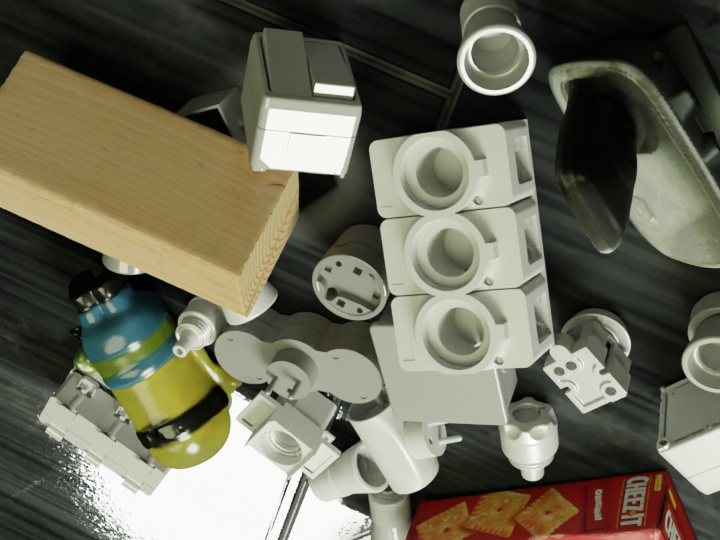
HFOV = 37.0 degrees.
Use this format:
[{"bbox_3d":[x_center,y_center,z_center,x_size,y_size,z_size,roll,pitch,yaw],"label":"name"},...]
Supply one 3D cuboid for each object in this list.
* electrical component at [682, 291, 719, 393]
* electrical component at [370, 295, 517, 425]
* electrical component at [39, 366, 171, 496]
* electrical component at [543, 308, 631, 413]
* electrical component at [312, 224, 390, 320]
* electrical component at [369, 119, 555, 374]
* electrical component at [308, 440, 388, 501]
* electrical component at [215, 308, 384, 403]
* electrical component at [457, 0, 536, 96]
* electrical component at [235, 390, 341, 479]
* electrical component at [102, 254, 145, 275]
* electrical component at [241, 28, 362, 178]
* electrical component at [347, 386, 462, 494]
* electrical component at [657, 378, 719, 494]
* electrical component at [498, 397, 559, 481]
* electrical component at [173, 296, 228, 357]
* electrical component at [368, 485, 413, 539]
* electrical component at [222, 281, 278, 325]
[{"bbox_3d":[0.233,0.045,0.692,0.045,0.055,0.045,12,127,16],"label":"electrical component"},{"bbox_3d":[0.064,0.062,0.782,0.100,0.048,0.099,-1,123,24],"label":"electrical component"},{"bbox_3d":[-0.214,0.138,0.947,0.121,0.063,0.078,36,130,-3],"label":"electrical component"},{"bbox_3d":[0.158,0.059,0.734,0.048,0.055,0.066,-33,106,37],"label":"electrical component"},{"bbox_3d":[0.000,0.000,0.767,0.055,0.047,0.055,12,127,16],"label":"electrical component"},{"bbox_3d":[0.065,-0.014,0.685,0.089,0.062,0.150,-5,98,26],"label":"electrical component"},{"bbox_3d":[-0.012,0.170,0.897,0.065,0.044,0.044,-27,109,40],"label":"electrical component"},{"bbox_3d":[-0.048,0.073,0.822,0.138,0.073,0.052,8,126,18],"label":"electrical component"},{"bbox_3d":[0.077,-0.136,0.625,0.044,0.065,0.044,1,129,1],"label":"electrical component"},{"bbox_3d":[-0.054,0.125,0.868,0.081,0.063,0.042,39,128,-6],"label":"electrical component"},{"bbox_3d":[-0.176,-0.035,0.823,0.044,0.044,0.065,15,123,13],"label":"electrical component"},{"bbox_3d":[-0.039,-0.112,0.680,0.062,0.096,0.061,4,130,-15],"label":"electrical component"},{"bbox_3d":[0.041,0.130,0.844,0.079,0.043,0.077,-16,115,31],"label":"electrical component"},{"bbox_3d":[0.246,0.106,0.723,0.061,0.061,0.096,42,129,-18],"label":"electrical component"},{"bbox_3d":[0.127,0.130,0.806,0.043,0.043,0.062,4,126,21],"label":"electrical component"},{"bbox_3d":[-0.128,0.046,0.846,0.035,0.061,0.035,12,127,16],"label":"electrical component"},{"bbox_3d":[0.027,0.209,0.908,0.044,0.044,0.065,5,120,21],"label":"electrical component"},{"bbox_3d":[-0.095,0.007,0.815,0.045,0.045,0.055,-17,115,32],"label":"electrical component"}]
